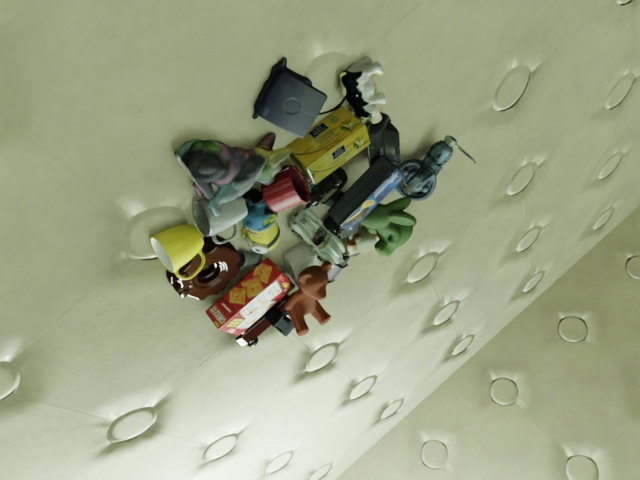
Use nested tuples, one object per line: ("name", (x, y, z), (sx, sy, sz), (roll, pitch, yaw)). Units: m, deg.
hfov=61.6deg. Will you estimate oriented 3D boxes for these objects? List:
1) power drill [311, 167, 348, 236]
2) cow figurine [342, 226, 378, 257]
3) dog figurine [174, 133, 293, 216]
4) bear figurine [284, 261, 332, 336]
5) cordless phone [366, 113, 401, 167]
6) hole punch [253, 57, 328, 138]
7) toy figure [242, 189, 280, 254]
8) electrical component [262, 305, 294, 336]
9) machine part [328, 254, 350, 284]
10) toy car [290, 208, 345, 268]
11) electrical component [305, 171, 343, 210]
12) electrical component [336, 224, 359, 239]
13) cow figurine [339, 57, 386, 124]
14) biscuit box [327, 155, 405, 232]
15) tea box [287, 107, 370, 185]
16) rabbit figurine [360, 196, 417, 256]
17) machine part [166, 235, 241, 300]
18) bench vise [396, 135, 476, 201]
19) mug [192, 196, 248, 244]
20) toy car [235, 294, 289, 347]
("power drill", (0.078, -0.124, 1.422), (0.232, 0.086, 0.207), (-45, 152, 9))
("cow figurine", (0.149, -0.001, 1.594), (0.195, 0.085, 0.127), (-18, 153, -19))
("dog figurine", (-0.169, -0.167, 1.115), (0.219, 0.109, 0.191), (-37, 142, -15))
("bear figurine", (-0.017, 0.153, 1.452), (0.120, 0.132, 0.195), (-21, 160, -36))
("cordless phone", (0.105, -0.224, 1.350), (0.184, 0.089, 0.146), (-23, 143, -7))
("hole punch", (-0.061, -0.284, 1.109), (0.115, 0.092, 0.142), (10, 123, -44))
("toy figure", (-0.140, -0.043, 1.288), (0.089, 0.082, 0.179), (-23, 137, -21))
("electrical component", (-0.108, 0.234, 1.531), (0.048, 0.075, 0.119), (-47, 140, -7))
("machine part", (0.036, 0.076, 1.593), (0.039, 0.084, 0.138), (-54, 170, -45))
("toy car", (-0.003, -0.004, 1.424), (0.201, 0.056, 0.073), (46, 70, -31))
("electrical component", (0.006, -0.121, 1.303), (0.102, 0.045, 0.078), (-44, 173, 22))
("electrical component", (0.073, -0.029, 1.443), (0.063, 0.021, 0.094), (-24, 147, -21))
("cow figurine", (0.096, -0.325, 1.228), (0.098, 0.068, 0.167), (-27, 139, -11))
("biscuit box", (0.116, -0.115, 1.339), (0.202, 0.063, 0.059), (-45, 148, 9))
("tea box", (0.020, -0.219, 1.241), (0.169, 0.098, 0.068), (-39, 145, -7))
("rabbit figurine", (0.177, -0.044, 1.424), (0.159, 0.121, 0.170), (-24, 150, 28))
("machine part", (-0.275, 0.069, 1.296), (0.179, 0.056, 0.179), (-27, 142, -23))
("bench vise", (0.285, -0.184, 1.470), (0.223, 0.129, 0.240), (-35, -177, 33))
("mug", (-0.213, -0.052, 1.193), (0.107, 0.081, 0.109), (-24, 98, -30))
("toy car", (-0.165, 0.230, 1.570), (0.202, 0.053, 0.089), (-39, 139, -11))
